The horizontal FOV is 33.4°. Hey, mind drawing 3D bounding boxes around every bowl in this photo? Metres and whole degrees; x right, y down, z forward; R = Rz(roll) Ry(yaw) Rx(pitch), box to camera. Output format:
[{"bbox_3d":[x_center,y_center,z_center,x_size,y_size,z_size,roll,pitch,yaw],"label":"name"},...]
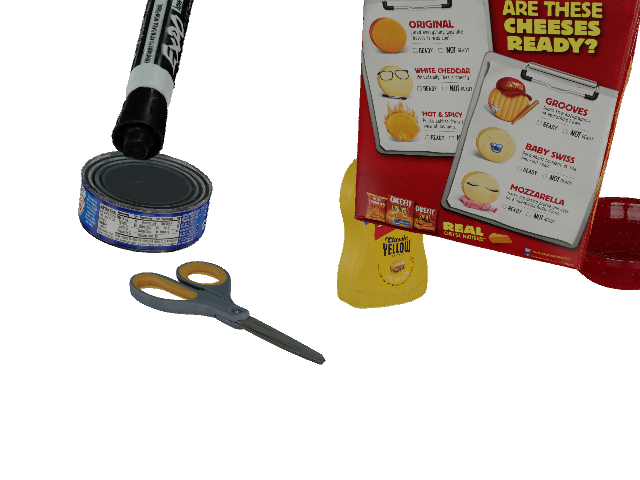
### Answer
[{"bbox_3d":[0.330,0.009,1.158,0.162,0.055,0.162,-2,27,1],"label":"bowl"}]

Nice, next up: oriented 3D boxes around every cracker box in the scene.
[{"bbox_3d":[0.112,-0.096,0.695,0.164,0.214,0.072,13,41,15],"label":"cracker box"}]

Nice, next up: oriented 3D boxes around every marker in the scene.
[{"bbox_3d":[-0.064,-0.074,0.423,0.020,0.020,0.121,0,44,2],"label":"marker"}]

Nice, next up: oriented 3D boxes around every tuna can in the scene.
[{"bbox_3d":[-0.116,-0.026,0.705,0.086,0.034,0.086,10,27,-5],"label":"tuna can"}]

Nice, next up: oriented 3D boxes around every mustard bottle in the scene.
[{"bbox_3d":[0.065,-0.032,1.076,0.096,0.192,0.058,-8,17,-28],"label":"mustard bottle"}]

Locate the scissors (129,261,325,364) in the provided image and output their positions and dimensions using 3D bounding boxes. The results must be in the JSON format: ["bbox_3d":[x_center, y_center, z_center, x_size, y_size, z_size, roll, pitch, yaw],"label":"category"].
[{"bbox_3d":[-0.067,0.055,0.901,0.202,0.016,0.096,15,26,22],"label":"scissors"}]
